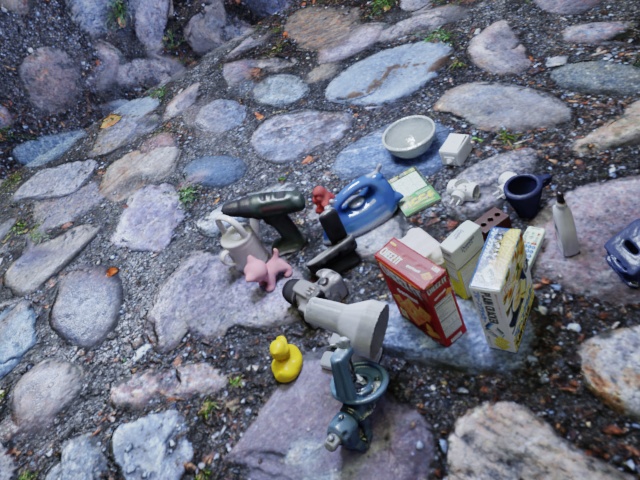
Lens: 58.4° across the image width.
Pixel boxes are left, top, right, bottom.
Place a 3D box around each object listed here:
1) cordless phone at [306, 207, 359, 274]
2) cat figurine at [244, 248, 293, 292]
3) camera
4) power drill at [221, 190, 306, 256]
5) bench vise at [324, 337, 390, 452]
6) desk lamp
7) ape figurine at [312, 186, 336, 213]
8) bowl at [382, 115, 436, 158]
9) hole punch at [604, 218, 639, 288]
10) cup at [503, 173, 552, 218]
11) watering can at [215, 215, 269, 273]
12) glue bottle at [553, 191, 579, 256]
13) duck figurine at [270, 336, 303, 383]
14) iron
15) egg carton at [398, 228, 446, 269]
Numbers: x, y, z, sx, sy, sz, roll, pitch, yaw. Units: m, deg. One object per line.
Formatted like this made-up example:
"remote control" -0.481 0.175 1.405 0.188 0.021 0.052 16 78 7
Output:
"cordless phone" 0.014 0.005 1.491 0.148 0.185 0.093 -36 41 -9
"cat figurine" -0.152 0.077 1.562 0.128 0.118 0.067 -43 43 -15
"camera" -0.026 0.129 1.452 0.136 0.101 0.143 23 62 42
"power drill" -0.135 -0.051 1.614 0.229 0.209 0.075 -17 42 13
"bench vise" 0.067 0.305 1.129 0.121 0.220 0.207 -8 45 23
"desk lamp" 0.065 0.206 1.235 0.202 0.214 0.118 4 51 32
"ape figurine" 0.007 -0.123 1.697 0.076 0.092 0.077 -26 41 3
"bowl" 0.276 -0.300 1.741 0.167 0.075 0.167 -15 42 15
"hole punch" 0.654 0.026 1.185 0.101 0.091 0.108 -25 41 5
"cup" 0.512 -0.108 1.397 0.117 0.095 0.091 -25 41 5
"watering can" -0.229 -0.009 1.634 0.100 0.195 0.173 -6 45 24
"glue bottle" 0.535 -0.045 1.260 0.037 0.174 0.078 -18 42 12
"duck figurine" -0.089 0.276 1.349 0.077 0.086 0.104 -14 43 17
"iron" 0.095 -0.100 1.586 0.258 0.142 0.118 -33 41 -5
"egg carton" 0.246 0.035 1.419 0.107 0.070 0.150 -36 41 -8
